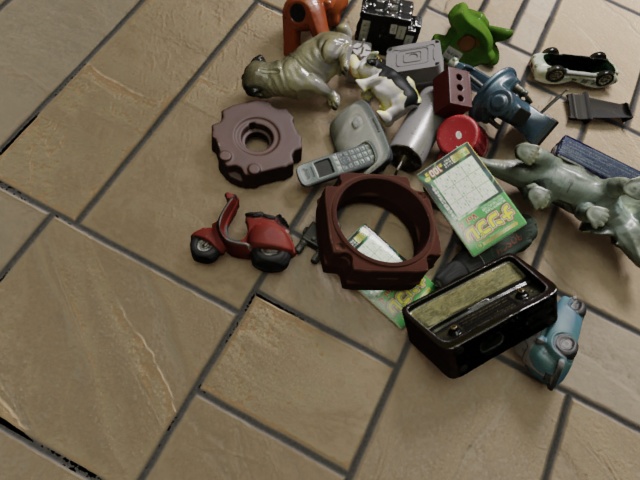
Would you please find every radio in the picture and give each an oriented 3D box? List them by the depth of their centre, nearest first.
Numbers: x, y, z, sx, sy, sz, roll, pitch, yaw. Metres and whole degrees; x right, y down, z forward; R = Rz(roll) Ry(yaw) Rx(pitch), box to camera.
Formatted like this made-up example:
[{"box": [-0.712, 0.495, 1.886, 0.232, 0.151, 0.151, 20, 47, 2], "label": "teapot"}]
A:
[{"box": [0.266, 0.121, 0.884, 0.230, 0.073, 0.131, -26, 33, -10], "label": "radio"}]

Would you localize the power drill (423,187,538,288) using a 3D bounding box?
[{"box": [0.272, -0.032, 0.993, 0.232, 0.086, 0.207, -20, 66, -15], "label": "power drill"}]

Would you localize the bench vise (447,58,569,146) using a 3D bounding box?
[{"box": [0.357, -0.289, 1.078, 0.223, 0.128, 0.241, -13, 52, -44], "label": "bench vise"}]

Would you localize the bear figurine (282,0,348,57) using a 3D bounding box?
[{"box": [0.002, -0.476, 1.147, 0.120, 0.131, 0.196, 3, 27, 30], "label": "bear figurine"}]

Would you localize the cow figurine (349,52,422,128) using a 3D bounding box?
[{"box": [0.122, -0.312, 1.056, 0.098, 0.068, 0.167, -34, 79, 10], "label": "cow figurine"}]

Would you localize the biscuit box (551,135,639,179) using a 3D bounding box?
[{"box": [0.563, -0.131, 1.084, 0.203, 0.059, 0.063, 29, 64, 6], "label": "biscuit box"}]

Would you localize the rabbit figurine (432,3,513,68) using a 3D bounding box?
[{"box": [0.333, -0.451, 1.163, 0.159, 0.121, 0.170, 21, 44, -1], "label": "rabbit figurine"}]

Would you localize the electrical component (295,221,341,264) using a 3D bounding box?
[{"box": [-0.002, -0.003, 0.974, 0.063, 0.021, 0.094, 32, 66, 7], "label": "electrical component"}]

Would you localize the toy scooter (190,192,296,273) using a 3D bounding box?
[{"box": [-0.129, -0.018, 0.938, 0.184, 0.075, 0.135, 7, 64, 0], "label": "toy scooter"}]

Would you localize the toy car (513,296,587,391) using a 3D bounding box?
[{"box": [0.382, 0.161, 0.912, 0.103, 0.109, 0.162, 18, 55, 19], "label": "toy car"}]

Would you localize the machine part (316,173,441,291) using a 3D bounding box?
[{"box": [0.100, -0.017, 0.941, 0.201, 0.087, 0.201, 2, 58, -14], "label": "machine part"}]

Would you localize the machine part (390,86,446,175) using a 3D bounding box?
[{"box": [0.200, -0.221, 1.065, 0.079, 0.079, 0.243, 30, 66, 6], "label": "machine part"}]

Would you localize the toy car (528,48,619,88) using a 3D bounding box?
[{"box": [0.568, -0.381, 1.198, 0.202, 0.056, 0.073, 3, 60, -8], "label": "toy car"}]

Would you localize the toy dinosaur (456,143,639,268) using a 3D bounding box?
[{"box": [0.452, -0.097, 1.005, 0.405, 0.192, 0.131, 30, 97, 13], "label": "toy dinosaur"}]

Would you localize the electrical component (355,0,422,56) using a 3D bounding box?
[{"box": [0.145, -0.449, 1.138, 0.134, 0.115, 0.058, 11, 70, -3], "label": "electrical component"}]

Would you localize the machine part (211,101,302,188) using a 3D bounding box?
[{"box": [-0.120, -0.185, 1.020, 0.179, 0.056, 0.179, 3, 65, -7], "label": "machine part"}]

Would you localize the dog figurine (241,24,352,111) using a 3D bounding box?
[{"box": [-0.045, -0.343, 1.030, 0.191, 0.121, 0.172, 13, 97, -10], "label": "dog figurine"}]

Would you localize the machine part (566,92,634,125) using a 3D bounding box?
[{"box": [0.607, -0.284, 1.170, 0.139, 0.039, 0.084, 7, 60, -3], "label": "machine part"}]

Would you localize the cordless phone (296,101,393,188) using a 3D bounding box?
[{"box": [0.032, -0.172, 1.022, 0.184, 0.088, 0.146, -18, 70, -10], "label": "cordless phone"}]
